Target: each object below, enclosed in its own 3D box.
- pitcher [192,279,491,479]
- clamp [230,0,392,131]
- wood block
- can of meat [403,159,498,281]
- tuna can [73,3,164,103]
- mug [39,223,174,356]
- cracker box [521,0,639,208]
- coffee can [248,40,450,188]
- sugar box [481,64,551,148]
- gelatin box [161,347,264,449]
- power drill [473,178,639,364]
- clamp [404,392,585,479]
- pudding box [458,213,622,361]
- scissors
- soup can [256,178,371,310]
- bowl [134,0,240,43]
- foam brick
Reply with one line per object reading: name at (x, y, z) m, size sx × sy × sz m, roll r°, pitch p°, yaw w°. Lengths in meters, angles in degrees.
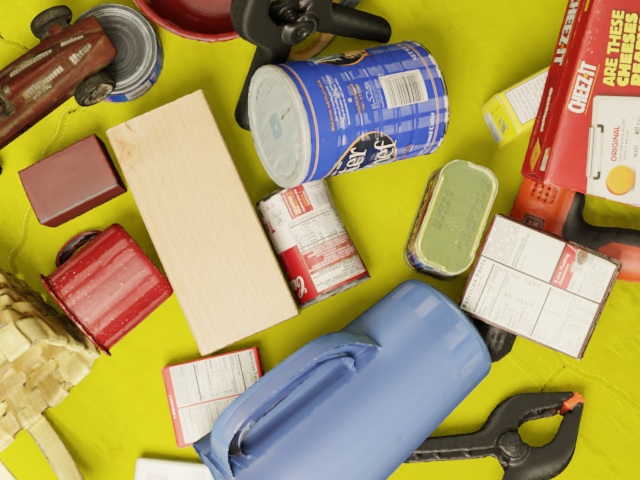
pitcher at (0.021, 0.139, 0.880) m, size 0.242 × 0.149 × 0.145 m, roll -40°, pitch 93°, yaw -14°
clamp at (-0.030, -0.177, 0.893) m, size 0.164 × 0.209 × 0.036 m, roll -37°, pitch 65°, yaw 3°
wood block at (-0.099, -0.012, 0.928) m, size 0.091 × 0.090 × 0.206 m, roll -24°, pitch 86°, yaw -2°
can of meat at (0.114, -0.017, 0.932) m, size 0.057 × 0.084 × 0.102 m, roll 20°, pitch 86°, yaw 1°
tuna can at (-0.186, -0.169, 0.965) m, size 0.086 × 0.034 × 0.086 m, roll 0°, pitch 86°, yaw 0°
mug at (-0.188, 0.033, 0.932) m, size 0.081 × 0.093 × 0.117 m, roll -41°, pitch 51°, yaw -8°
cracker box at (0.289, -0.102, 0.867) m, size 0.213 × 0.072 × 0.164 m, roll 13°, pitch 97°, yaw -10°
coffee can at (0.023, -0.108, 0.905) m, size 0.140 × 0.103 × 0.103 m, roll -15°, pitch 86°, yaw -25°
sugar box at (0.232, -0.144, 0.937) m, size 0.176 × 0.093 × 0.048 m, roll -26°, pitch 89°, yaw -2°
gelatin box at (-0.090, 0.139, 0.948) m, size 0.089 × 0.030 × 0.073 m, roll -13°, pitch 85°, yaw -1°
power drill at (0.237, 0.044, 0.928) m, size 0.188 × 0.057 × 0.184 m, roll 20°, pitch 93°, yaw 12°
clamp at (0.155, 0.181, 0.931) m, size 0.171 × 0.039 × 0.120 m, roll -40°, pitch 73°, yaw -22°
pudding box at (0.183, 0.039, 0.894) m, size 0.113 × 0.039 × 0.090 m, roll 23°, pitch 98°, yaw 16°
scissors at (0.037, -0.216, 0.971) m, size 0.201 × 0.096 × 0.016 m, roll -20°, pitch 56°, yaw -29°
soup can at (-0.006, 0.001, 0.938) m, size 0.068 × 0.068 × 0.102 m, roll -24°, pitch 86°, yaw -2°
bowl at (-0.095, -0.251, 0.960) m, size 0.162 × 0.055 × 0.162 m, roll 0°, pitch 86°, yaw 0°
foam brick at (-0.219, -0.051, 0.948) m, size 0.078 × 0.053 × 0.051 m, roll -27°, pitch 87°, yaw -3°
